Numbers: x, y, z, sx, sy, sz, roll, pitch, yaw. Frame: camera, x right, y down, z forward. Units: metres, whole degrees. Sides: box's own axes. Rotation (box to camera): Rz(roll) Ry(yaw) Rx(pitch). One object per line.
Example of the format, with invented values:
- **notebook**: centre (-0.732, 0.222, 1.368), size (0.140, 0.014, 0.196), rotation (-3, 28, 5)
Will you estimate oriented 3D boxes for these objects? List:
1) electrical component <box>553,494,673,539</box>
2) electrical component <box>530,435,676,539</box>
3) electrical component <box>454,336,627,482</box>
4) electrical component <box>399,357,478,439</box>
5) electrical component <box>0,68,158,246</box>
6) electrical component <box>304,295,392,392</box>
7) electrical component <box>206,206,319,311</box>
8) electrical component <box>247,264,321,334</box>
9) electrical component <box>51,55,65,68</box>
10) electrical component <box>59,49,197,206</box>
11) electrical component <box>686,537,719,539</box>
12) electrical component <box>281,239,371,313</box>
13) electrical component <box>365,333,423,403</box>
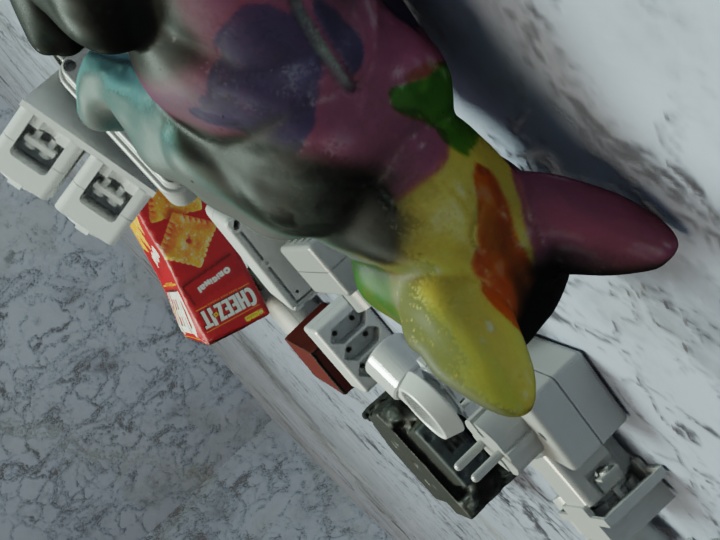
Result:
- **electrical component**: centre (0.145, 0.147, 0.630), size (0.065, 0.044, 0.044), rotation (50, 169, 12)
- **electrical component**: centre (0.125, 0.110, 0.576), size (0.063, 0.042, 0.081), rotation (49, 168, 3)
- **electrical component**: centre (0.079, 0.076, 0.541), size (0.047, 0.077, 0.066), rotation (52, 168, -19)
- **electrical component**: centre (0.057, 0.068, 0.650), size (0.048, 0.055, 0.066), rotation (36, 164, 46)
- **electrical component**: centre (-0.201, -0.094, 0.811), size (0.105, 0.060, 0.186), rotation (36, -164, -14)
- **electrical component**: centre (-0.009, 0.056, 0.876), size (0.065, 0.047, 0.077), rotation (50, 168, -13)
- **electrical component**: centre (-0.056, -0.032, 0.714), size (0.096, 0.062, 0.061), rotation (53, 170, -26)
- **electrical component**: centre (-0.079, 0.016, 1.013), size (0.081, 0.043, 0.043), rotation (50, 169, -11)
- **electrical component**: centre (-0.185, -0.160, 0.768), size (0.108, 0.060, 0.108), rotation (45, 169, 12)
- **electrical component**: centre (-0.127, -0.106, 0.688), size (0.113, 0.078, 0.057), rotation (47, 172, 4)
- **electrical component**: centre (0.189, 0.175, 0.557), size (0.081, 0.042, 0.063), rotation (39, 164, 36)
- **electrical component**: centre (0.000, 0.000, 0.653), size (0.075, 0.047, 0.083), rotation (50, 169, -10)
- **electrical component**: centre (0.039, 0.081, 0.799), size (0.078, 0.040, 0.040), rotation (42, 168, 25)
